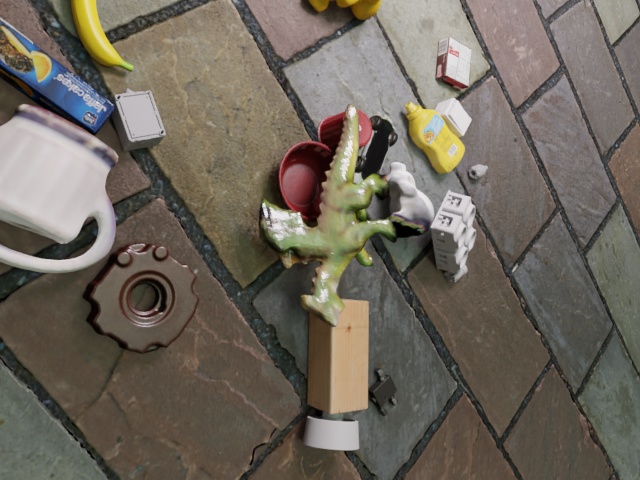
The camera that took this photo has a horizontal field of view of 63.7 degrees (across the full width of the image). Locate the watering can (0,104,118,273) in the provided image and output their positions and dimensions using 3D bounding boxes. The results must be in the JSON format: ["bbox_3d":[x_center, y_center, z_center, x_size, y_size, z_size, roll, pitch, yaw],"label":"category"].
[{"bbox_3d":[-0.441,-0.094,0.722,0.344,0.103,0.228,31,68,-28],"label":"watering can"}]

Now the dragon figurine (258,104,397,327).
[{"bbox_3d":[0.003,-0.048,0.960,0.244,0.121,0.412,-9,84,-26],"label":"dragon figurine"}]

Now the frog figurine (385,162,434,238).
[{"bbox_3d":[0.197,-0.091,1.150,0.135,0.122,0.162,52,44,-57],"label":"frog figurine"}]
